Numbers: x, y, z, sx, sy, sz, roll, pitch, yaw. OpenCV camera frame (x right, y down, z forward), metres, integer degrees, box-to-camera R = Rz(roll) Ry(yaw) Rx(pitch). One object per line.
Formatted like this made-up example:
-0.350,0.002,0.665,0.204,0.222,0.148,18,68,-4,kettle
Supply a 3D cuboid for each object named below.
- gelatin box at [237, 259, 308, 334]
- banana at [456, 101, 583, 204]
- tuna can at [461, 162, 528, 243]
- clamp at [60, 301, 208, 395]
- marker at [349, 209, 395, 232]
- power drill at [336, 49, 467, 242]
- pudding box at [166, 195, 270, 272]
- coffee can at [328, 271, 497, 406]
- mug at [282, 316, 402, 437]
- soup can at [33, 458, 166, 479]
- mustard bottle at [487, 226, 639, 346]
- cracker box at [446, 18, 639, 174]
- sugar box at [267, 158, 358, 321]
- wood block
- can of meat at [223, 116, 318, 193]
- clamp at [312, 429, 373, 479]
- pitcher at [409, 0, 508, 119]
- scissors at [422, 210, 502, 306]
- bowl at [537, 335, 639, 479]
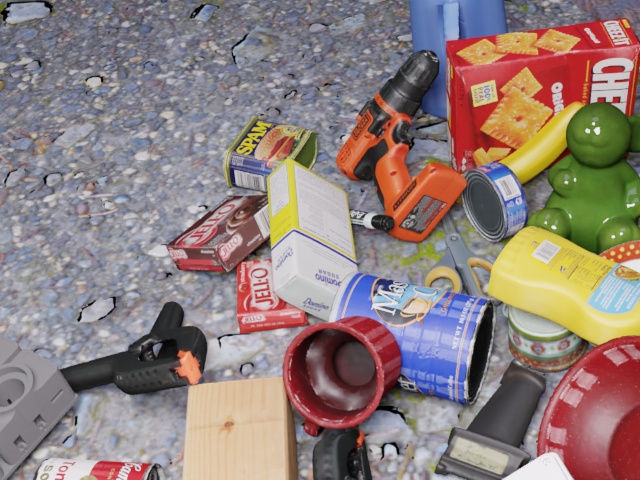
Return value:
-0.052,0.057,1.142,0.073,0.030,0.089,-6,39,2,gelatin box
0.223,-0.090,1.233,0.198,0.069,0.037,-27,50,5,banana
0.193,-0.043,1.184,0.033,0.086,0.086,-21,42,-20,tuna can
-0.175,0.117,1.027,0.164,0.036,0.210,-31,16,-20,clamp
0.046,-0.024,1.196,0.020,0.020,0.121,-28,19,-24,marker
0.101,-0.104,1.220,0.057,0.185,0.188,16,34,-31,power drill
-0.104,-0.008,1.199,0.090,0.039,0.113,1,32,44,pudding box
0.088,0.093,1.022,0.140,0.103,0.102,11,43,20,coffee can
0.020,0.123,0.951,0.093,0.117,0.081,27,14,16,mug
-0.192,0.226,0.930,0.102,0.068,0.068,1,40,10,soup can
0.259,0.055,0.989,0.192,0.058,0.096,26,39,24,mustard bottle
0.259,-0.163,1.258,0.213,0.164,0.072,-6,42,1,cracker box
-0.008,0.001,1.142,0.048,0.093,0.176,-39,36,33,sugar box
-0.065,0.223,0.898,0.091,0.090,0.206,-6,40,2,wood block
-0.059,-0.102,1.315,0.084,0.057,0.102,13,44,19,can of meat
0.012,0.213,0.887,0.039,0.120,0.171,-19,33,14,clamp
0.173,-0.279,1.346,0.144,0.243,0.149,-30,39,-21,pitcher
0.134,0.012,1.180,0.096,0.016,0.202,-18,41,-13,scissors
0.261,0.165,0.908,0.055,0.162,0.162,30,32,-24,bowl
